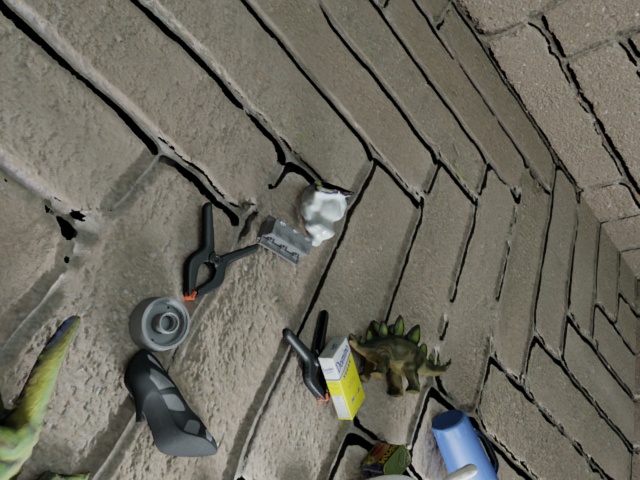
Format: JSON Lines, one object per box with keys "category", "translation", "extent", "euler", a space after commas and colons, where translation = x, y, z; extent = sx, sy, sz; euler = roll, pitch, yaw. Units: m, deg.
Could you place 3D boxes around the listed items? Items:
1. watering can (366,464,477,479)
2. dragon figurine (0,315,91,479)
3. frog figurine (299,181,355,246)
{"category": "watering can", "translation": [0.201, 0.624, 1.194], "extent": [0.106, 0.347, 0.220], "euler": [-95, 172, -64]}
{"category": "dragon figurine", "translation": [-0.459, 0.343, 0.796], "extent": [0.419, 0.122, 0.238], "euler": [-53, 132, -36]}
{"category": "frog figurine", "translation": [0.004, -0.068, 1.342], "extent": [0.138, 0.124, 0.157], "euler": [-4, 117, -52]}
